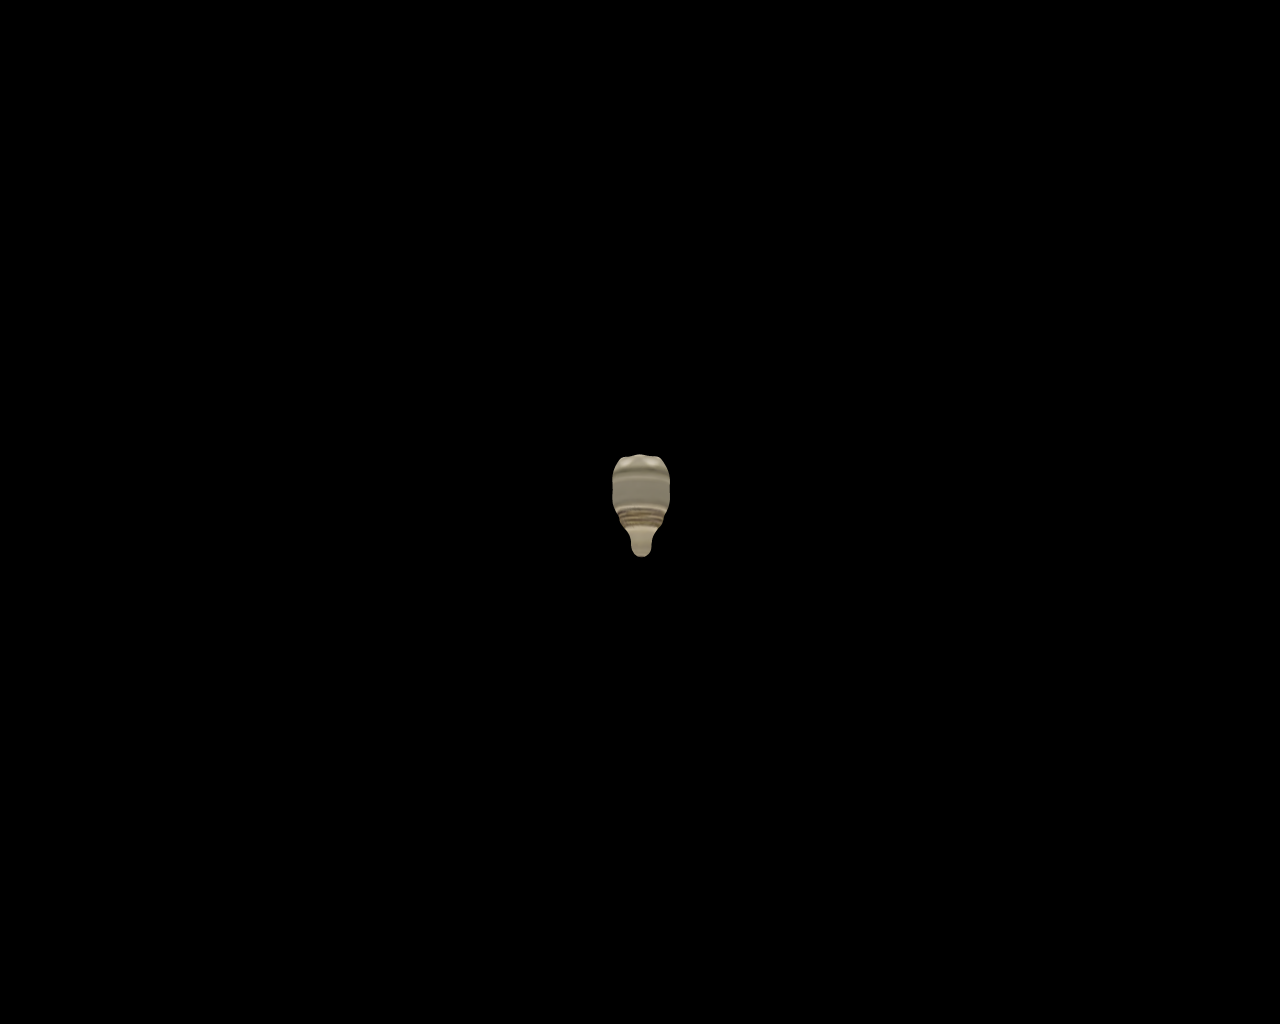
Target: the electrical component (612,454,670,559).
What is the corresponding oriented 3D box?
[{"bbox_3d":[0.001,-0.003,0.650,0.035,0.061,0.035,0,-11,0],"label":"electrical component"}]
